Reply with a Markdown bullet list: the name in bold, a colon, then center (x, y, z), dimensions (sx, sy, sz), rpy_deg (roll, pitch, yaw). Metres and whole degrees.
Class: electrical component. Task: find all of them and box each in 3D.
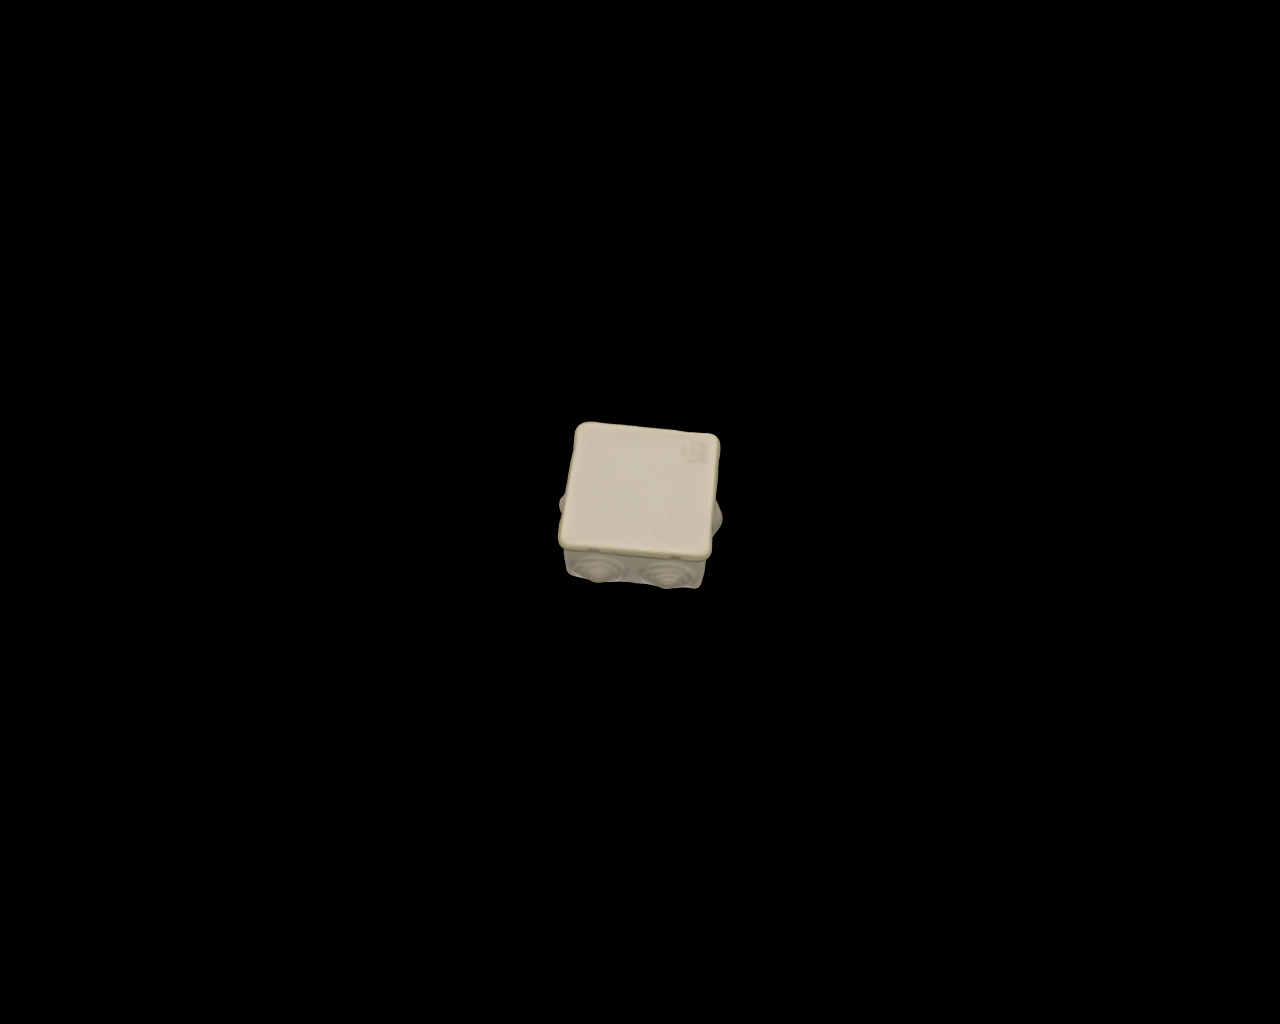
- **electrical component**: center (0.001, -0.003, 0.650), dimensions (0.100, 0.100, 0.048), rpy_deg (5, -31, 3)
